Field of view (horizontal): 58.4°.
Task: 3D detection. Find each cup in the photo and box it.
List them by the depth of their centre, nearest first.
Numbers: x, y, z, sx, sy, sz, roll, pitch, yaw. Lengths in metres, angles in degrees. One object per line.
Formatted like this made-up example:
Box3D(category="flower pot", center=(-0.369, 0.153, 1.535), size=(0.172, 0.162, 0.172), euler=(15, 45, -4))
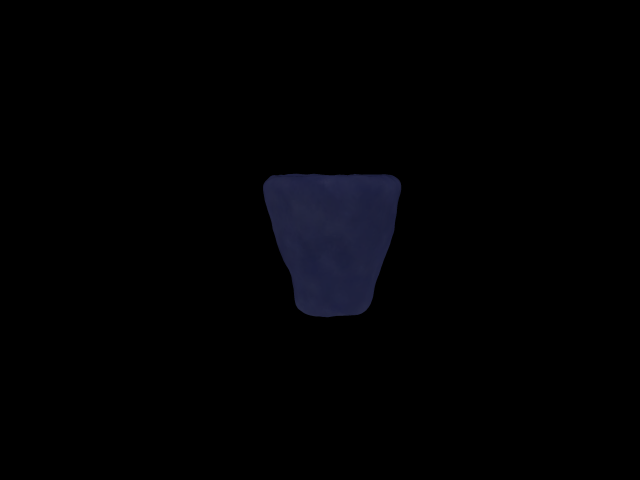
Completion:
Box3D(category="cup", center=(0.004, 0.001, 0.400), size=(0.092, 0.095, 0.117), euler=(-2, 7, -19))
